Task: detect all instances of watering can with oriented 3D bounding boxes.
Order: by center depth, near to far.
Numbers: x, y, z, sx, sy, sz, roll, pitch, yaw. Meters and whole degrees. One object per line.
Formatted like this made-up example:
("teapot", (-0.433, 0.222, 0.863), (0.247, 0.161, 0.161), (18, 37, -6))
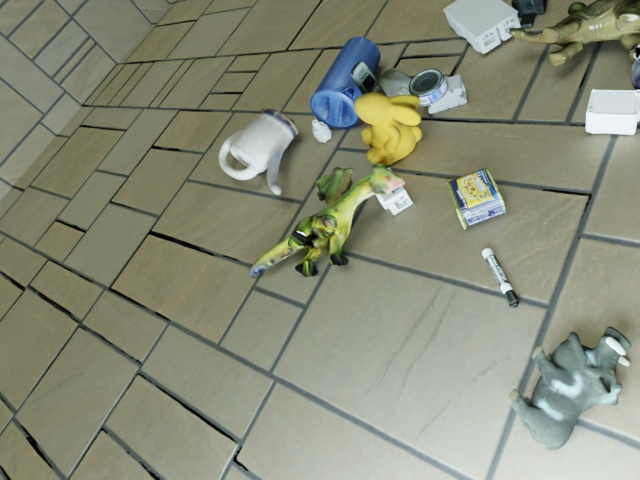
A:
("watering can", (-0.143, -0.240, 1.375), (0.352, 0.226, 0.102), (32, -14, 46))

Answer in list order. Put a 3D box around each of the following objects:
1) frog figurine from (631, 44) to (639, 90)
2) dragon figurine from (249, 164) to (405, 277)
("frog figurine", (0.645, -0.306, 0.915), (0.161, 0.121, 0.138), (-20, 20, -31))
("dragon figurine", (0.003, -0.057, 1.134), (0.406, 0.248, 0.120), (-18, -52, 39))
